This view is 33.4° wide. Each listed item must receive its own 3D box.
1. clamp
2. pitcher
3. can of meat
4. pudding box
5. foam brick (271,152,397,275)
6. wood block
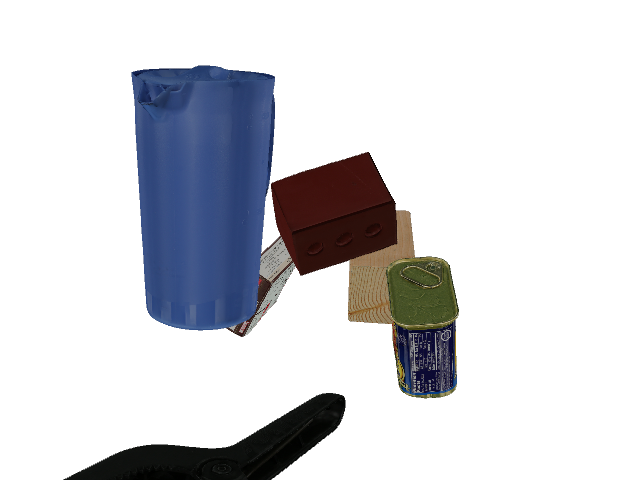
[{"bbox_3d":[-0.051,0.132,0.575,0.209,0.036,0.165,-1,19,-14],"label":"clamp"},{"bbox_3d":[-0.106,-0.046,1.026,0.149,0.243,0.145,-2,15,-14],"label":"pitcher"},{"bbox_3d":[0.090,0.077,0.942,0.057,0.084,0.102,-5,32,2],"label":"can of meat"},{"bbox_3d":[-0.068,0.051,1.253,0.039,0.090,0.113,31,29,5],"label":"pudding box"},{"bbox_3d":[0.010,-0.019,0.766,0.078,0.051,0.053,-18,-35,-7],"label":"foam brick"},{"bbox_3d":[0.088,0.034,1.563,0.091,0.090,0.206,4,25,0],"label":"wood block"}]
